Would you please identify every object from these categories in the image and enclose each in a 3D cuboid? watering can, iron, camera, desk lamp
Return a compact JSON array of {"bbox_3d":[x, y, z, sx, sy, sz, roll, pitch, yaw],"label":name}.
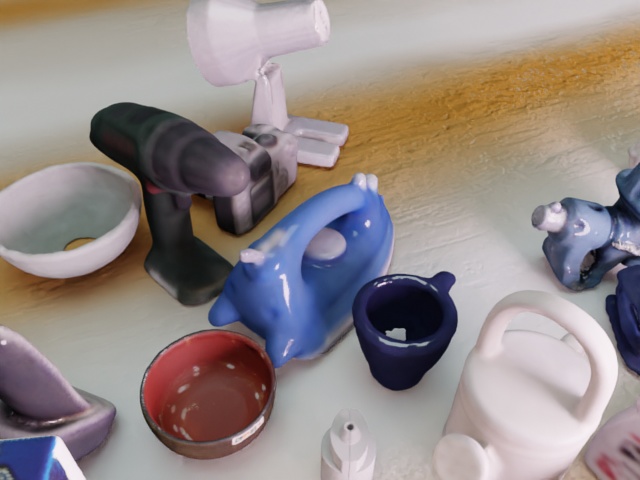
[{"bbox_3d":[0.151,0.120,0.422,0.100,0.194,0.173,18,46,18],"label":"watering can"},{"bbox_3d":[0.005,0.002,0.585,0.118,0.141,0.259,28,49,26],"label":"iron"},{"bbox_3d":[-0.116,-0.098,0.721,0.136,0.101,0.143,21,46,20],"label":"camera"},{"bbox_3d":[-0.064,-0.225,0.776,0.203,0.214,0.118,10,44,10],"label":"desk lamp"}]

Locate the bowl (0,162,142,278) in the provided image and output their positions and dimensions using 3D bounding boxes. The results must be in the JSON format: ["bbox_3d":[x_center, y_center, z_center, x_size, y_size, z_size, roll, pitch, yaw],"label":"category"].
[{"bbox_3d":[-0.279,-0.012,0.645,0.167,0.075,0.167,1,43,0],"label":"bowl"}]

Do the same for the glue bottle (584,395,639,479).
[{"bbox_3d":[0.255,0.141,0.417,0.037,0.173,0.078,-28,50,-27],"label":"glue bottle"}]

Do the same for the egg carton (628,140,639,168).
[{"bbox_3d":[0.495,-0.105,0.763,0.150,0.069,0.107,-15,45,-16],"label":"egg carton"}]

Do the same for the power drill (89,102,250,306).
[{"bbox_3d":[-0.142,-0.038,0.576,0.228,0.208,0.076,33,52,30],"label":"power drill"}]

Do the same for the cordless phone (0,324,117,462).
[{"bbox_3d":[-0.250,0.104,0.439,0.147,0.185,0.094,12,44,12],"label":"cordless phone"}]

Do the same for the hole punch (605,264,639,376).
[{"bbox_3d":[0.345,0.069,0.557,0.101,0.091,0.108,4,43,4],"label":"hole punch"}]

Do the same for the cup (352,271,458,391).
[{"bbox_3d":[0.082,0.086,0.531,0.091,0.095,0.118,33,52,30],"label":"cup"}]

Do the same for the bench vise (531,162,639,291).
[{"bbox_3d":[0.334,-0.039,0.578,0.208,0.220,0.121,-16,45,-18],"label":"bench vise"}]
